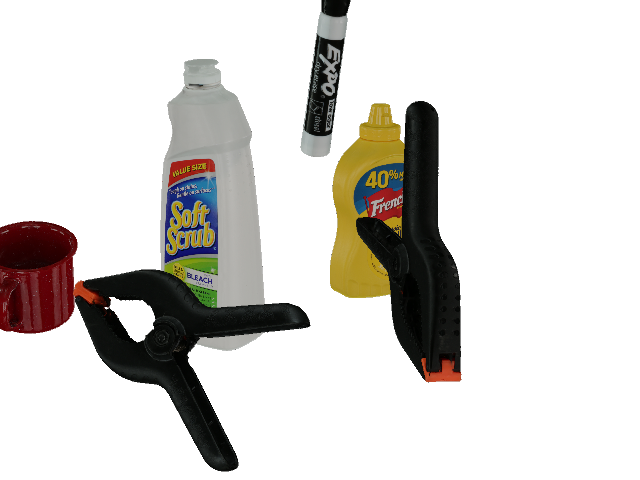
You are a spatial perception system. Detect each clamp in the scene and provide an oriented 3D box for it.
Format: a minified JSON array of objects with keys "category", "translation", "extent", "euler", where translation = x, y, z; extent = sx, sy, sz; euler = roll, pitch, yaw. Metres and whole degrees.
[{"category":"clamp","translation":[-0.101,0.080,0.735],"extent":[0.172,0.120,0.039],"euler":[17,-12,22]},{"category":"clamp","translation":[0.075,0.009,0.823],"extent":[0.036,0.210,0.165],"euler":[0,-42,-16]}]

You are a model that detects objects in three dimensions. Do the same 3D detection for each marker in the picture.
[{"category":"marker","translation":[0.004,-0.107,0.641],"extent":[0.020,0.121,0.020],"euler":[6,33,-4]}]

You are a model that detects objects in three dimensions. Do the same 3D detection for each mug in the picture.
[{"category":"mug","translation":[-0.290,0.045,1.056],"extent":[0.093,0.081,0.117],"euler":[9,32,5]}]

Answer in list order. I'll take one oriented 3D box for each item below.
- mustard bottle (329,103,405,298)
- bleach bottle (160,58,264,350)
[{"category":"mustard bottle","translation":[0.058,-0.042,1.075],"extent":[0.096,0.192,0.058],"euler":[-8,18,-28]},{"category":"bleach bottle","translation":[-0.102,-0.033,0.934],"extent":[0.103,0.251,0.067],"euler":[14,27,35]}]
